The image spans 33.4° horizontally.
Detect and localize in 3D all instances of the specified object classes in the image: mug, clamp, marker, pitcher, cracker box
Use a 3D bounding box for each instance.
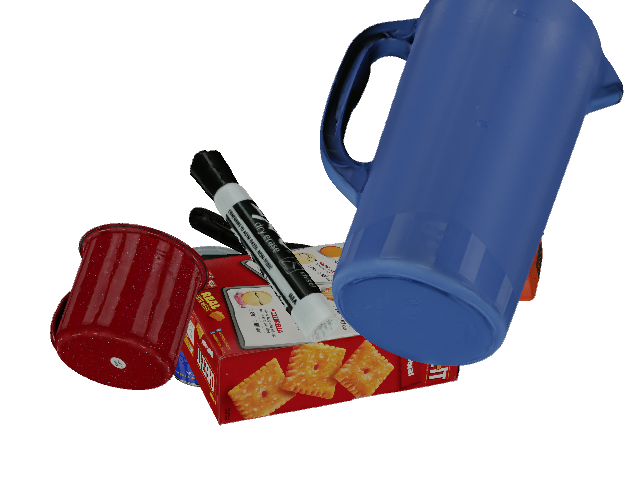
[{"bbox_3d":[-0.139,0.050,0.726,0.117,0.081,0.093,-10,-39,30],"label":"mug"},{"bbox_3d":[-0.042,0.026,1.103,0.210,0.036,0.164,17,18,-6],"label":"clamp"},{"bbox_3d":[-0.030,-0.001,0.517,0.020,0.020,0.121,0,44,-47],"label":"marker"},{"bbox_3d":[0.084,-0.048,0.692,0.145,0.242,0.149,42,-36,-27],"label":"pitcher"},{"bbox_3d":[-0.010,0.072,0.913,0.213,0.072,0.164,-7,27,-21],"label":"cracker box"}]

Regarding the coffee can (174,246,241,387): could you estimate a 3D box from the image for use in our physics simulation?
[{"bbox_3d":[-0.136,0.091,1.291,0.103,0.140,0.103,-3,25,1],"label":"coffee can"}]

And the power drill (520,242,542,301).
[{"bbox_3d":[0.170,-0.046,0.896,0.057,0.188,0.184,11,31,10],"label":"power drill"}]
